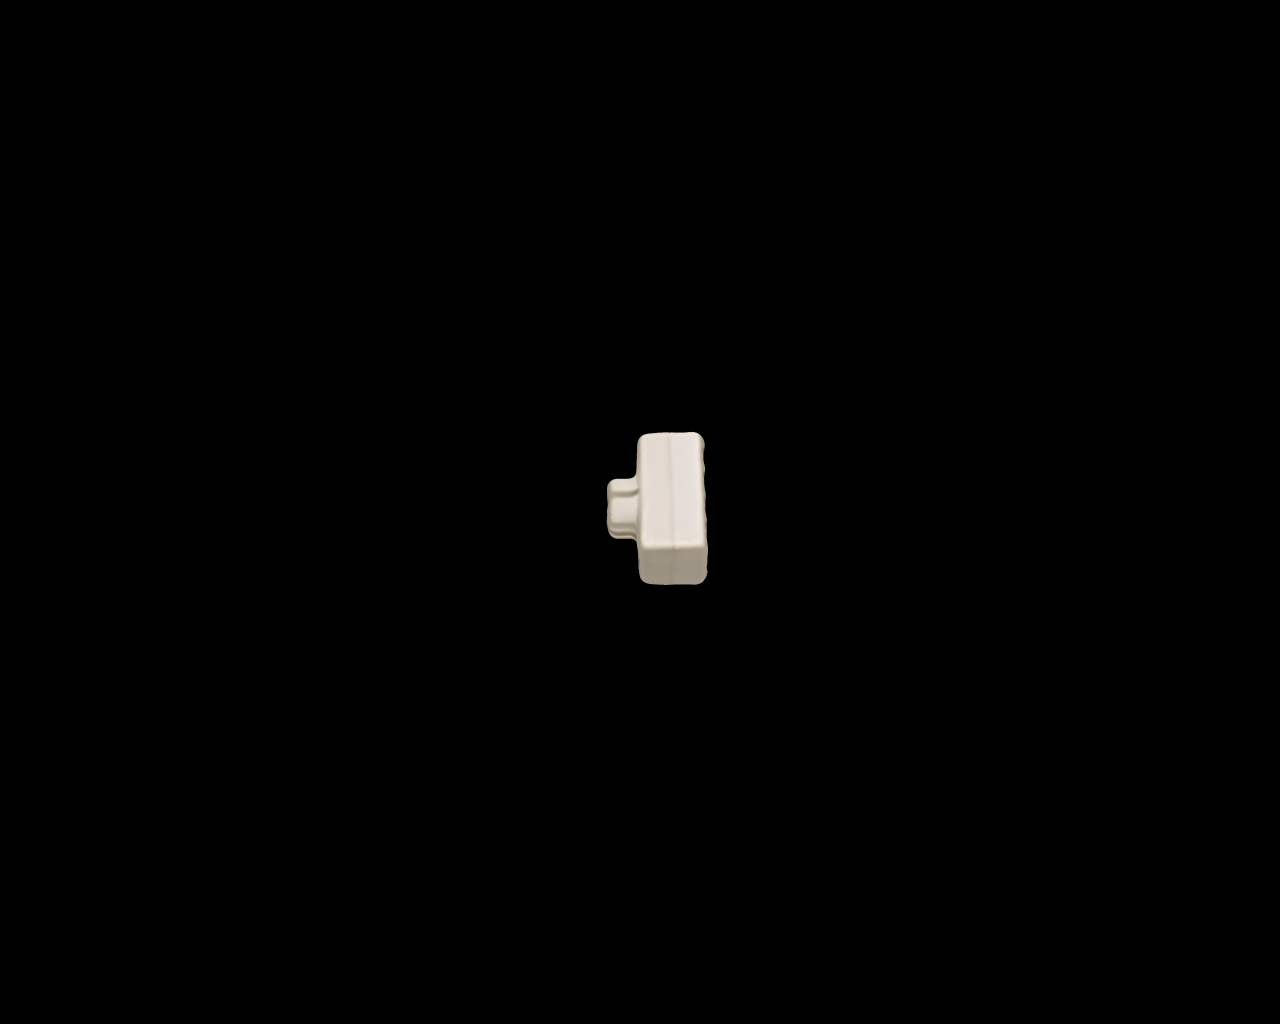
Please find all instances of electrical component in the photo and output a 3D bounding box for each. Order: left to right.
[{"bbox_3d":[0.001,-0.003,0.650,0.076,0.083,0.047,0,-32,0],"label":"electrical component"}]
